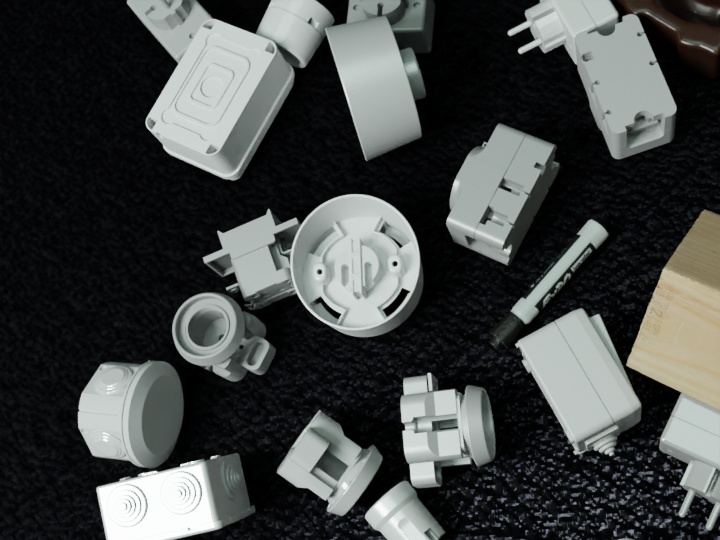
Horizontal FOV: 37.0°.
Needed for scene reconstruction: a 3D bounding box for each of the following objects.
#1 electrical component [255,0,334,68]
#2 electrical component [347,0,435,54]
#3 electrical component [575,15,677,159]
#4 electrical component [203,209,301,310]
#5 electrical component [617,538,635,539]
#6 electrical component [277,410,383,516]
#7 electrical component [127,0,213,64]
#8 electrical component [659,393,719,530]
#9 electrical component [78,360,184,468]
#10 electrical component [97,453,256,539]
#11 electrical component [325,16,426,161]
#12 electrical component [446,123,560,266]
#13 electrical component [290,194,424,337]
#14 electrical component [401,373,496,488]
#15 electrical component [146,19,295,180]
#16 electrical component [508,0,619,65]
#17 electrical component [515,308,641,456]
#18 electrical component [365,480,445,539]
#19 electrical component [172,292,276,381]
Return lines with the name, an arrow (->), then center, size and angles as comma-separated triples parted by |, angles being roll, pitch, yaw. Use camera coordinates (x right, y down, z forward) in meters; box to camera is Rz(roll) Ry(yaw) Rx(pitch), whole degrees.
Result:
electrical component -> -0.057, -0.203, 0.907 | 0.055, 0.055, 0.047 | 26, 84, 20
electrical component -> 0.022, -0.215, 0.878 | 0.066, 0.076, 0.047 | 1, 73, 14
electrical component -> 0.202, -0.137, 0.818 | 0.050, 0.055, 0.089 | -19, 68, 8
electrical component -> -0.077, -0.006, 0.853 | 0.081, 0.042, 0.063 | -23, 71, 6
electrical component -> 0.176, 0.196, 0.706 | 0.040, 0.078, 0.040 | -6, 57, 9
electrical component -> -0.021, 0.140, 0.776 | 0.057, 0.078, 0.058 | 36, 83, 0
electrical component -> -0.163, -0.223, 0.928 | 0.047, 0.075, 0.083 | -41, 67, -1
electrical component -> 0.241, 0.136, 0.724 | 0.083, 0.047, 0.075 | 24, 80, 20
electrical component -> -0.172, 0.108, 0.819 | 0.051, 0.080, 0.080 | 2, 73, 20
electrical component -> -0.133, 0.167, 0.780 | 0.100, 0.100, 0.048 | -15, 82, 9
electrical component -> 0.017, -0.146, 0.843 | 0.060, 0.108, 0.108 | -17, 69, 2
electrical component -> 0.106, -0.059, 0.819 | 0.056, 0.050, 0.089 | 25, 80, 20
electrical component -> 0.000, 0.000, 0.819 | 0.099, 0.064, 0.099 | -4, 71, 12
electrical component -> 0.064, 0.113, 0.770 | 0.057, 0.058, 0.078 | -9, 70, 14
electrical component -> -0.114, -0.141, 0.898 | 0.078, 0.057, 0.113 | 25, 80, 20
electrical component -> 0.156, -0.198, 0.854 | 0.077, 0.047, 0.065 | -26, 68, 5
electrical component -> 0.160, 0.083, 0.752 | 0.061, 0.061, 0.096 | -29, 68, 3
electrical component -> 0.033, 0.180, 0.765 | 0.040, 0.040, 0.046 | -42, 73, -2
electrical component -> -0.111, 0.050, 0.834 | 0.078, 0.057, 0.058 | 23, 79, 20
